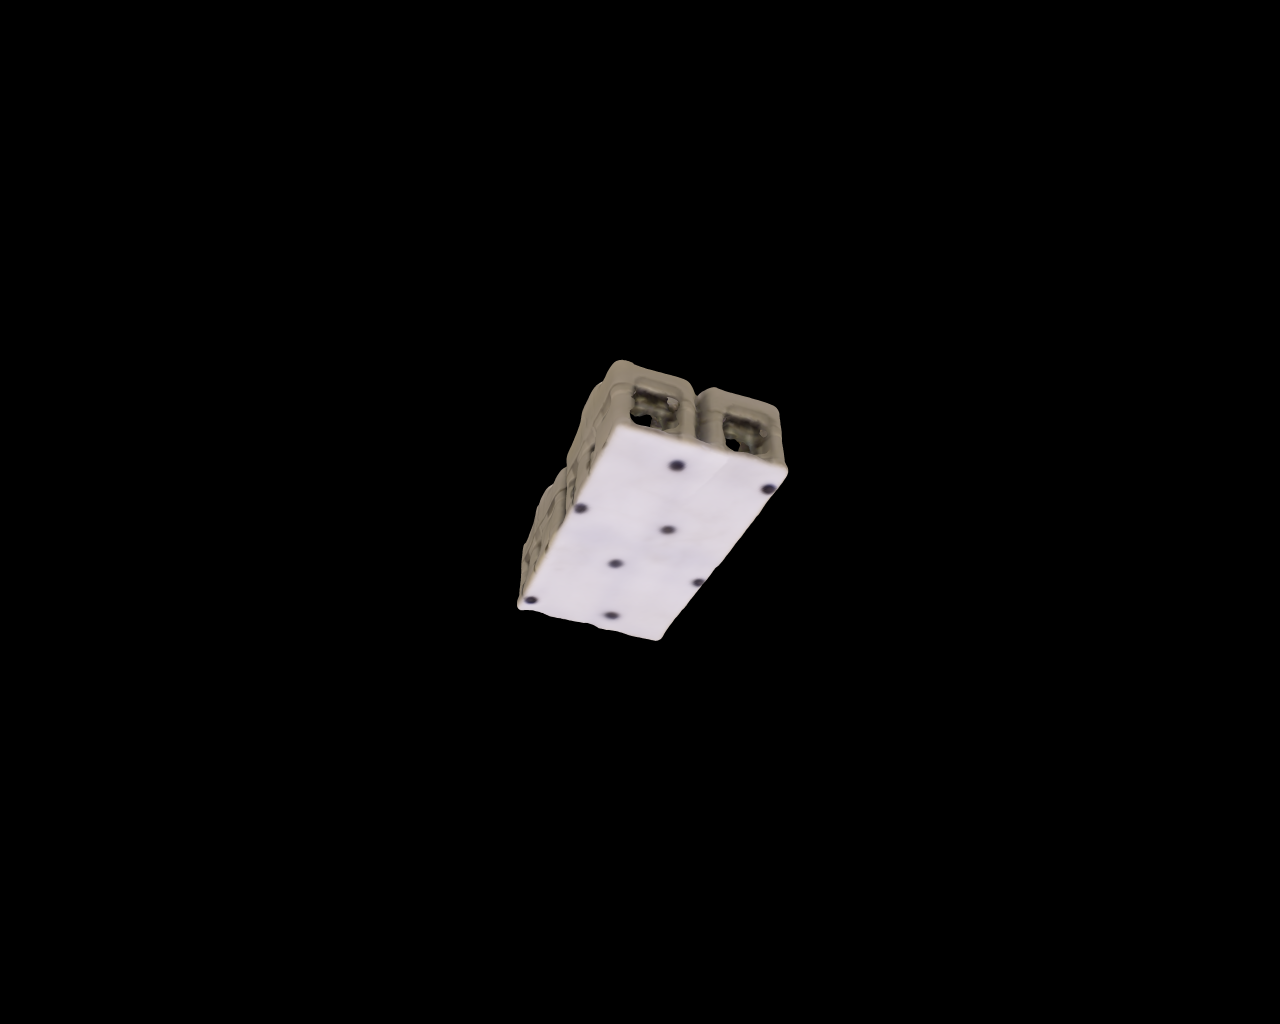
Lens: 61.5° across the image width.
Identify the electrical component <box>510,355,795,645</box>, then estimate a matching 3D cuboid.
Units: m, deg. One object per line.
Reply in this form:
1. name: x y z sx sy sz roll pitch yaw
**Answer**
1. electrical component: 0.001 -0.003 0.650 0.105 0.060 0.186 14 -42 -16
